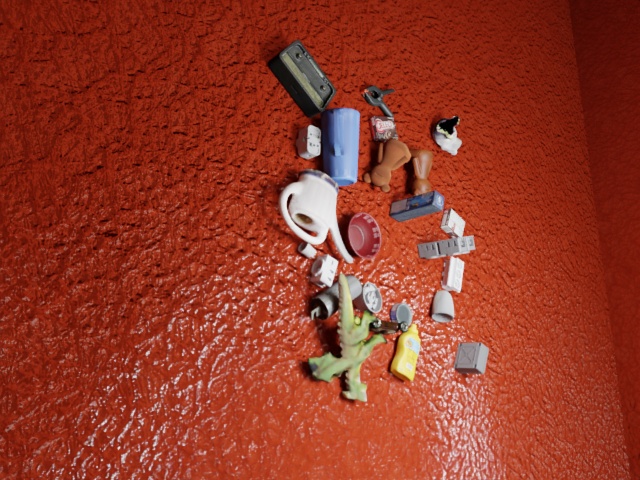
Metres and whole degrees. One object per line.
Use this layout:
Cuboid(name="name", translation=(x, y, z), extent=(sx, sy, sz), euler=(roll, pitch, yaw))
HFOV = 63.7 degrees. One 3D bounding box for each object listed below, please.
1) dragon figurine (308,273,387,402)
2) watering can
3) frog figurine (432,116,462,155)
Cuboid(name="dragon figurine", translation=(0.065, 0.321, 1.544), extent=(0.246, 0.122, 0.404), euler=(-40, 116, -26))
Cuboid(name="watering can", translation=(0.005, -0.081, 1.613), extent=(0.343, 0.103, 0.228), euler=(35, 59, -37))
Cuboid(name="frog figurine", translation=(0.544, -0.440, 2.205), extent=(0.156, 0.122, 0.140), euler=(66, 25, -61))
